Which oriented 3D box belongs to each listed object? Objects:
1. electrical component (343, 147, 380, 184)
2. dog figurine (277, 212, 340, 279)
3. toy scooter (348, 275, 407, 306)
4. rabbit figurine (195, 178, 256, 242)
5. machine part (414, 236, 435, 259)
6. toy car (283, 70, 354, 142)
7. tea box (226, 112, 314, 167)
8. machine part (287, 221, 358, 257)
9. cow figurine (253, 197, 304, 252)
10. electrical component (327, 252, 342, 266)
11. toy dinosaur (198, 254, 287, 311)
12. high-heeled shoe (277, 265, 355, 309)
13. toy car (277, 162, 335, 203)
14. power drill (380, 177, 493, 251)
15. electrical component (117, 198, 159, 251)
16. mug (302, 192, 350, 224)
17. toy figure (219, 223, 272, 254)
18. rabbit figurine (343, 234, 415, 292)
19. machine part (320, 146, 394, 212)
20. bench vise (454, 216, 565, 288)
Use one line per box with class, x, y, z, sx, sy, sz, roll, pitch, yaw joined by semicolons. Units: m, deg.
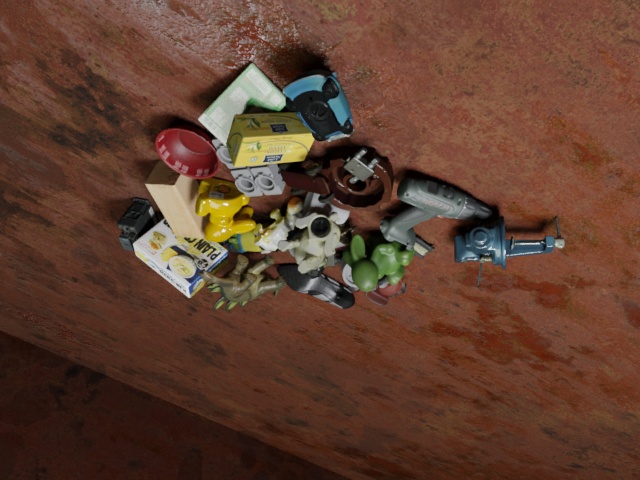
electrical component;0.083;-0.159;1.159;0.063;0.021;0.094;33;138;-17
dog figurine;-0.001;0.011;1.334;0.172;0.121;0.190;-34;165;8
toy scooter;0.182;0.140;1.552;0.184;0.075;0.135;-20;130;43
rabbit figurine;-0.253;-0.068;1.416;0.162;0.122;0.173;4;127;-20
machine part;0.232;0.034;1.428;0.084;0.039;0.139;25;142;-25
toy car;0.009;-0.275;1.055;0.109;0.103;0.161;-12;138;32
tea box;-0.104;-0.214;1.138;0.169;0.068;0.098;-11;154;-26
machine part;-0.003;-0.004;1.434;0.243;0.079;0.079;-18;132;36
cow figurine;-0.088;-0.035;1.402;0.167;0.068;0.098;-39;129;18
electrical component;0.018;0.043;1.518;0.102;0.045;0.078;-3;111;20
toy dinosaur;-0.207;0.128;1.558;0.199;0.105;0.471;-29;159;21
high-heeled shoe;-0.008;0.139;1.654;0.249;0.086;0.145;27;179;17
toy car;-0.030;-0.139;1.224;0.202;0.053;0.089;19;138;58
power drill;0.257;-0.053;1.268;0.232;0.086;0.207;22;148;-21
electrical component;-0.525;-0.036;1.544;0.058;0.134;0.114;10;142;12
mug;0.014;-0.072;1.337;0.107;0.081;0.109;16;136;-12
toy figure;-0.200;-0.007;1.504;0.180;0.082;0.089;6;145;18
rabbit figurine;0.135;0.053;1.352;0.159;0.170;0.121;42;137;11
machine part;0.087;-0.140;1.240;0.179;0.056;0.179;11;141;9
bench vise;0.433;0.016;1.246;0.241;0.129;0.223;-3;156;18
